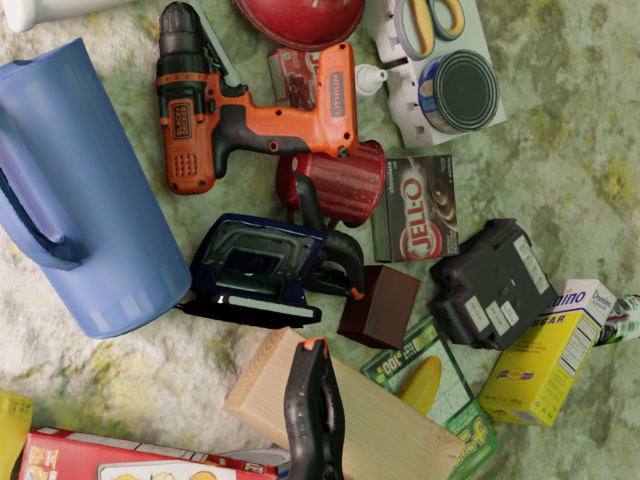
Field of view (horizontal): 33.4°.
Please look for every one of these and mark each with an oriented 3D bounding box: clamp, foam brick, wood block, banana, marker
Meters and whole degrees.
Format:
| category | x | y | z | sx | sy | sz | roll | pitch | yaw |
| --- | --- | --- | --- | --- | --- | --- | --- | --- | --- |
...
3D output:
| category | x | y | z | sx | sy | sz | roll | pitch | yaw |
| --- | --- | --- | --- | --- | --- | --- | --- | --- | --- |
| clamp | -0.007 | 0.001 | 1.047 | 0.171 | 0.120 | 0.039 | 29 | 45 | -31 |
| foam brick | 0.061 | 0.070 | 1.112 | 0.053 | 0.051 | 0.078 | 25 | 75 | -27 |
| wood block | 0.021 | 0.179 | 1.029 | 0.206 | 0.090 | 0.090 | 34 | 73 | -9 |
| clamp | 0.001 | 0.191 | 0.929 | 0.164 | 0.036 | 0.210 | 49 | 35 | -55 |
| banana | 0.057 | 0.194 | 1.102 | 0.197 | 0.037 | 0.069 | -28 | 109 | -21 |
| marker | -0.100 | -0.179 | 1.044 | 0.020 | 0.020 | 0.121 | -36 | 106 | -27 |

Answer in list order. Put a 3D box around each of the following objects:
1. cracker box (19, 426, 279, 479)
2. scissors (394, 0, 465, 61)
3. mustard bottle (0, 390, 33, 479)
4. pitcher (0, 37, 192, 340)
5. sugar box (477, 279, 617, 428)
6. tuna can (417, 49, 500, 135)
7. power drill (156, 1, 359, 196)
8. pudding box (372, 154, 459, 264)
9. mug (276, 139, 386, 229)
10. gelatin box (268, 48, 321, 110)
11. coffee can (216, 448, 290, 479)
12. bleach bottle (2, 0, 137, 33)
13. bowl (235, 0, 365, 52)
| category | x | y | z | sx | sy | sz | roll | pitch | yaw |
| --- | --- | --- | --- | --- | --- | --- | --- | --- | --- |
| cracker box | -0.152 | 0.257 | 0.906 | 0.213 | 0.072 | 0.164 | 10 | 88 | 0 |
| scissors | 0.103 | -0.286 | 1.101 | 0.096 | 0.016 | 0.202 | -8 | 92 | -33 |
| mustard bottle | -0.303 | 0.217 | 0.881 | 0.096 | 0.058 | 0.191 | 14 | 81 | -29 |
| pitcher | -0.212 | -0.036 | 0.904 | 0.149 | 0.145 | 0.243 | -34 | 108 | -24 |
| sugar box | 0.255 | 0.124 | 1.203 | 0.048 | 0.094 | 0.176 | 39 | 68 | -24 |
| tuna can | 0.144 | -0.153 | 1.109 | 0.086 | 0.034 | 0.086 | 1 | 87 | -31 |
| power drill | -0.060 | -0.139 | 0.996 | 0.188 | 0.057 | 0.184 | -5 | 88 | 7 |
| pudding box | 0.101 | -0.034 | 1.148 | 0.089 | 0.039 | 0.113 | -6 | 91 | -31 |
| mug | 0.004 | -0.054 | 1.068 | 0.081 | 0.093 | 0.117 | 14 | 108 | -25 |
| gelatin box | -0.009 | -0.155 | 1.092 | 0.073 | 0.030 | 0.089 | -13 | 95 | -31 |
| coffee can | -0.067 | 0.275 | 0.996 | 0.102 | 0.103 | 0.140 | -6 | 91 | -31 |
| bleach bottle | -0.164 | -0.259 | 0.966 | 0.250 | 0.068 | 0.102 | -16 | 93 | -25 |
| bowl | -0.011 | -0.273 | 1.064 | 0.161 | 0.055 | 0.162 | 7 | 74 | -27 |
